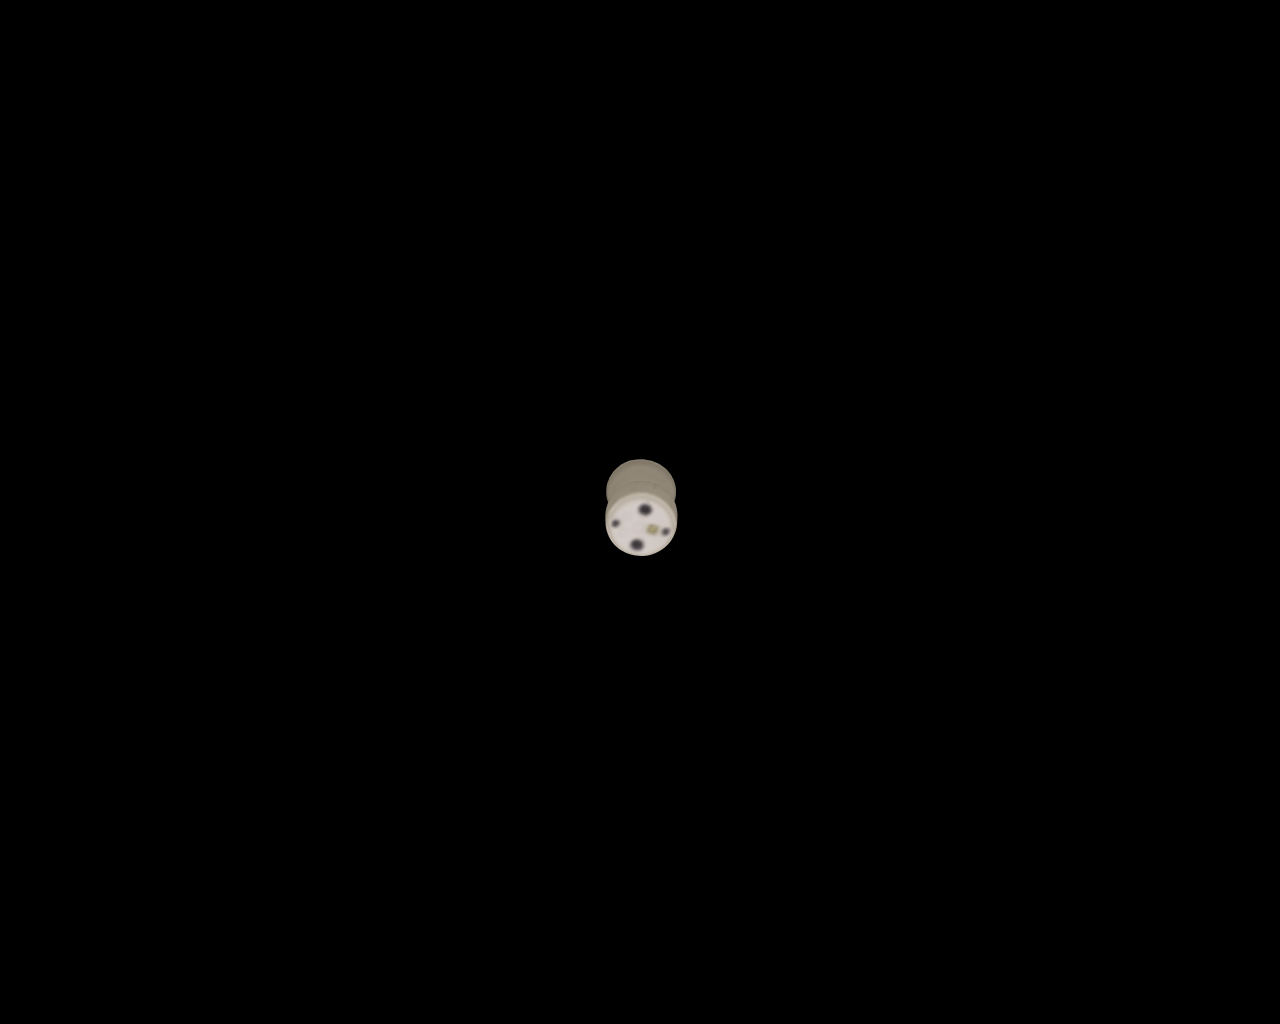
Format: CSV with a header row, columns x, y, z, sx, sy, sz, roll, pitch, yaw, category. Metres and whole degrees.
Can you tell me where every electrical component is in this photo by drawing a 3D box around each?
x,y,z,sx,sy,sz,roll,pitch,yaw,category
0.001,-0.003,0.650,0.045,0.044,0.055,0,24,0,electrical component
